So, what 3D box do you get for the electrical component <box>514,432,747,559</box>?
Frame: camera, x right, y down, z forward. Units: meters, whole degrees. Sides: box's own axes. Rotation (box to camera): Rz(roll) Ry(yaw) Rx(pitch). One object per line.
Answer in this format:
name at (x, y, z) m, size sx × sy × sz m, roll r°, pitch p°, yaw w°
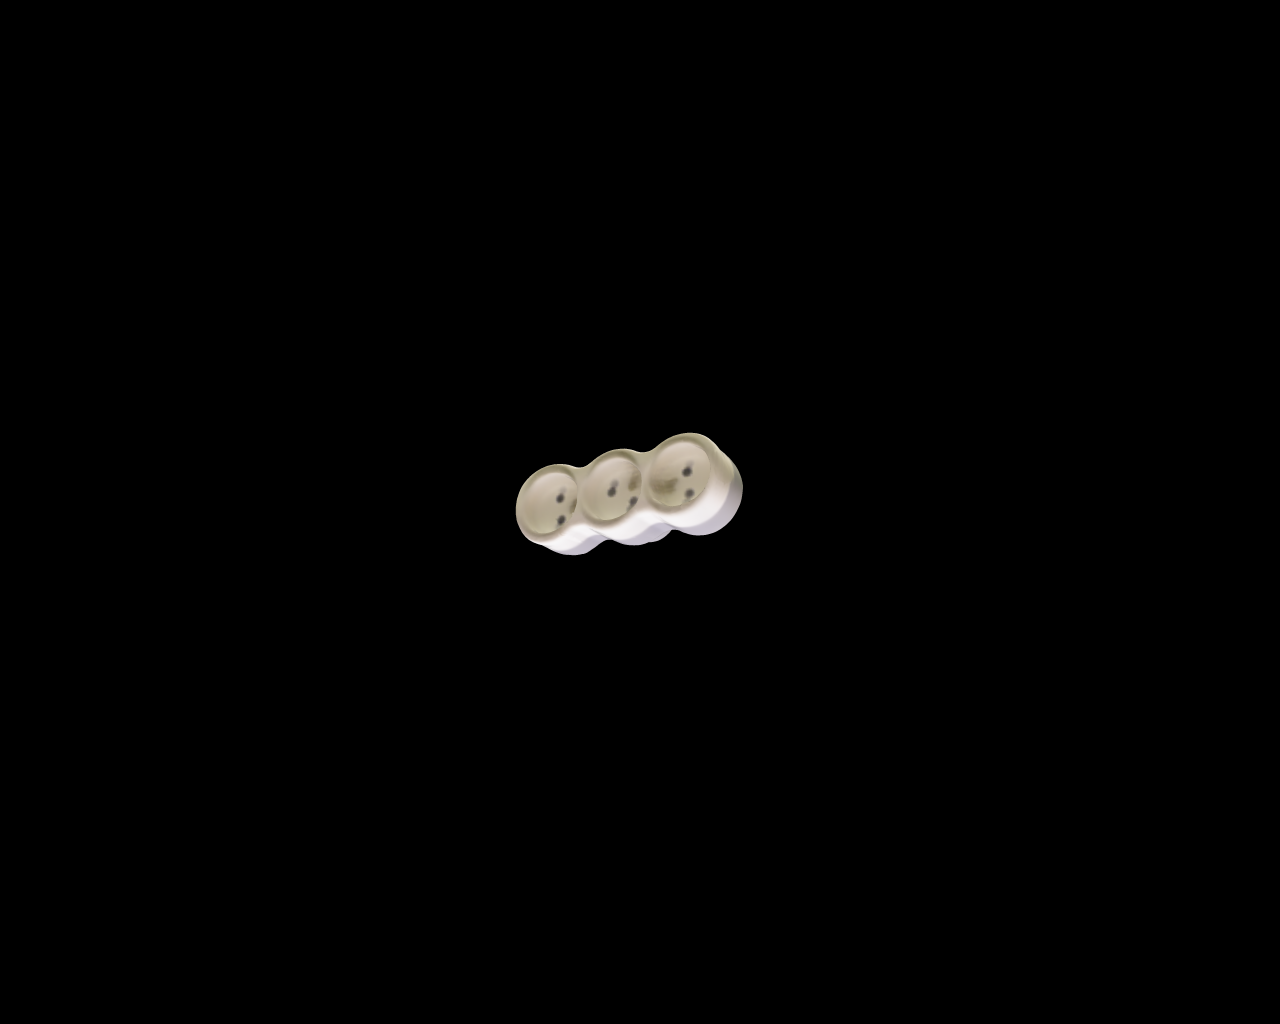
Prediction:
electrical component at (0.001, -0.003, 0.650) m, size 0.138 × 0.052 × 0.073 m, roll -11°, pitch -23°, yaw 27°
